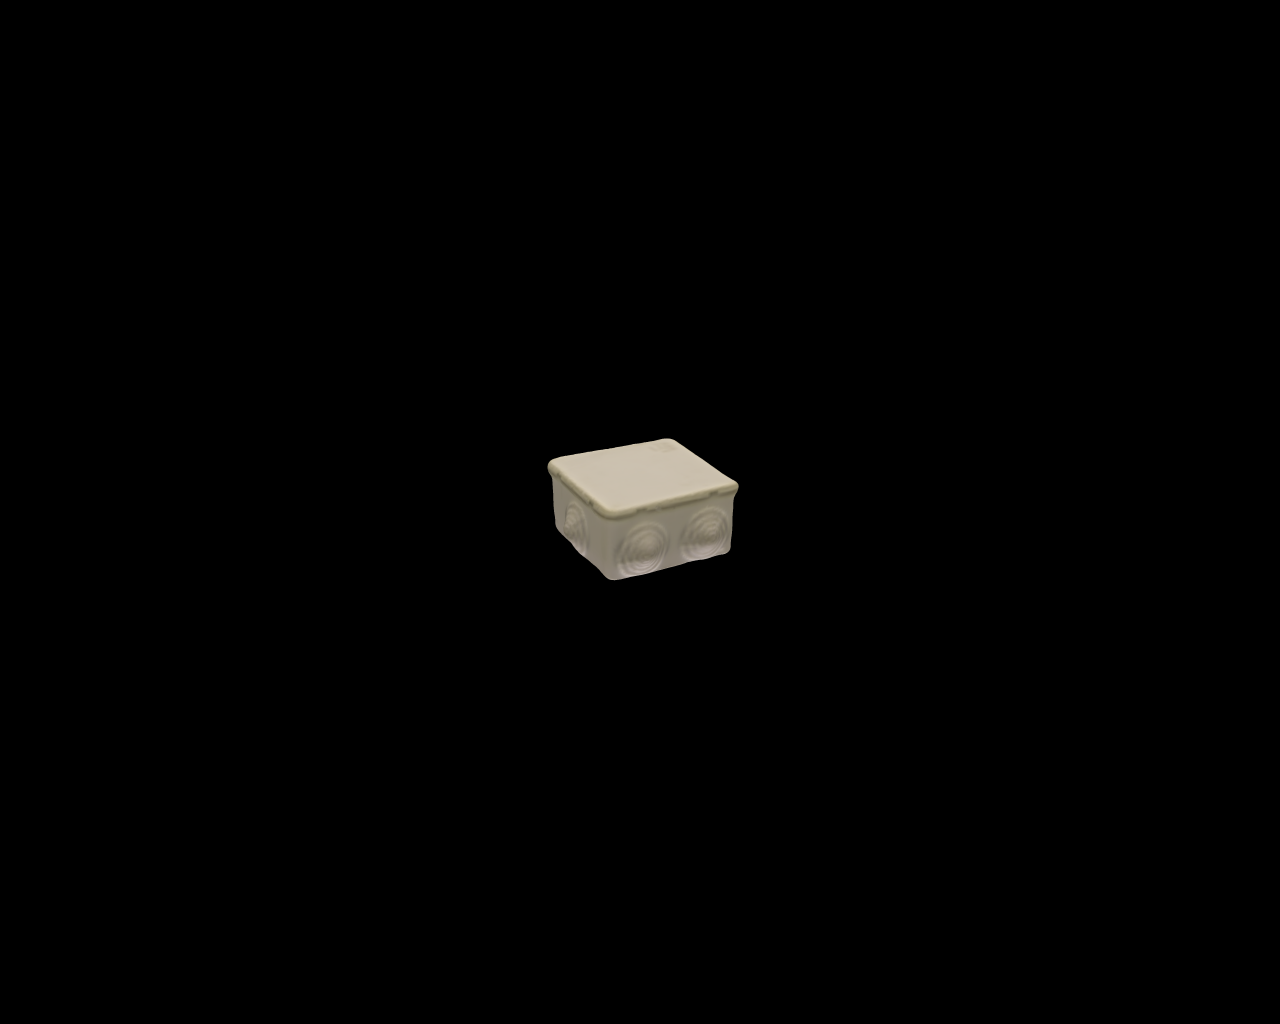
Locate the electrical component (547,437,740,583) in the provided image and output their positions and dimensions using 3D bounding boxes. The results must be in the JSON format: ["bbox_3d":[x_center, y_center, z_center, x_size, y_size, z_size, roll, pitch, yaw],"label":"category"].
[{"bbox_3d":[0.001,-0.003,0.650,0.100,0.048,0.100,-12,28,-25],"label":"electrical component"}]
